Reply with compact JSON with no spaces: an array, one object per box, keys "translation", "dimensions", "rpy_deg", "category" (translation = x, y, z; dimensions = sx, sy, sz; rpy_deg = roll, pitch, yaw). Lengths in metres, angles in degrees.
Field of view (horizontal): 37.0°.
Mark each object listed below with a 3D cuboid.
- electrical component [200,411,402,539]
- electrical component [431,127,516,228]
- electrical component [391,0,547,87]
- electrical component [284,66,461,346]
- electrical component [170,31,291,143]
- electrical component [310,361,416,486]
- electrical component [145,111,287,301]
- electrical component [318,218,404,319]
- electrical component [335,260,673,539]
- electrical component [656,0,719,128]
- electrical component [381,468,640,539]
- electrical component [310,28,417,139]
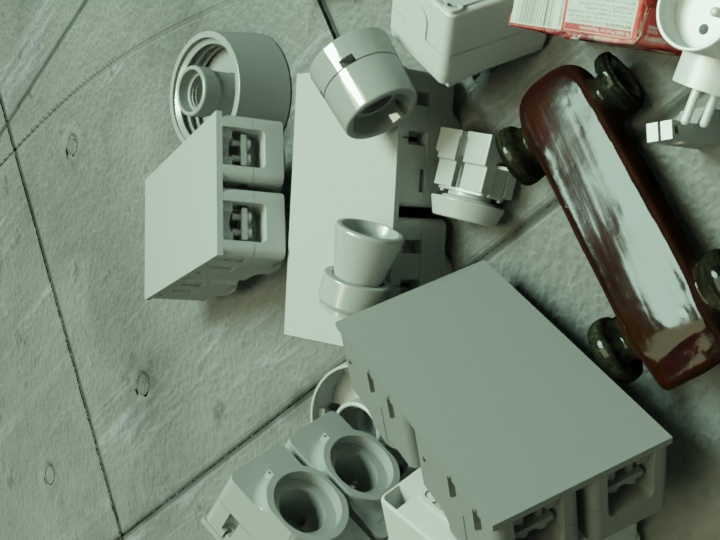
[{"translation":[0.006,0.186,0.680],"dimensions":[0.186,0.105,0.060],"rpy_deg":[44,129,17],"category":"electrical component"},{"translation":[0.073,-0.059,0.691],"dimensions":[0.066,0.048,0.055],"rpy_deg":[18,96,46],"category":"electrical component"},{"translation":[0.074,-0.161,0.664],"dimensions":[0.061,0.096,0.061],"rpy_deg":[52,154,33],"category":"electrical component"},{"translation":[0.008,-0.042,0.750],"dimensions":[0.105,0.060,0.186],"rpy_deg":[7,96,47],"category":"electrical component"},{"translation":[-0.114,-0.143,0.880],"dimensions":[0.108,0.060,0.108],"rpy_deg":[0,91,47],"category":"electrical component"},{"translation":[0.015,0.104,0.759],"dimensions":[0.099,0.064,0.099],"rpy_deg":[8,104,35],"category":"electrical component"},{"translation":[-0.115,-0.042,0.848],"dimensions":[0.186,0.060,0.105],"rpy_deg":[-23,66,61],"category":"electrical component"},{"translation":[0.000,0.000,0.679],"dimensions":[0.045,0.045,0.055],"rpy_deg":[30,112,43],"category":"electrical component"},{"translation":[0.076,0.082,0.615],"dimensions":[0.186,0.105,0.060],"rpy_deg":[49,156,50],"category":"electrical component"},{"translation":[0.184,-0.111,0.547],"dimensions":[0.043,0.077,0.079],"rpy_deg":[33,115,42],"category":"electrical component"},{"translation":[0.087,0.148,0.625],"dimensions":[0.109,0.109,0.056],"rpy_deg":[31,143,43],"category":"electrical component"},{"translation":[0.004,-0.114,0.668],"dimensions":[0.055,0.055,0.047],"rpy_deg":[-43,65,38],"category":"electrical component"}]
